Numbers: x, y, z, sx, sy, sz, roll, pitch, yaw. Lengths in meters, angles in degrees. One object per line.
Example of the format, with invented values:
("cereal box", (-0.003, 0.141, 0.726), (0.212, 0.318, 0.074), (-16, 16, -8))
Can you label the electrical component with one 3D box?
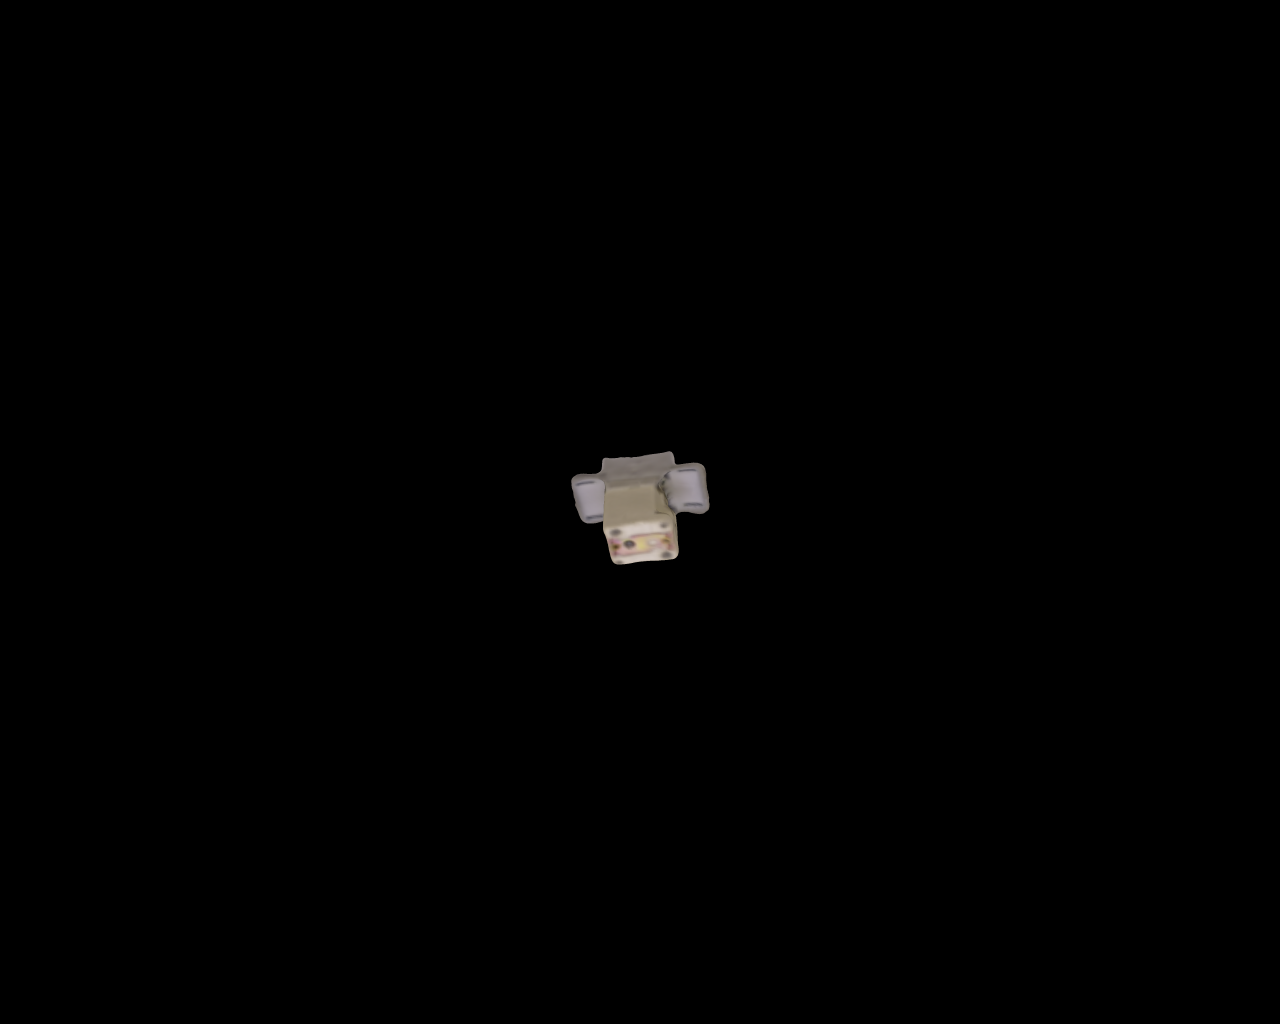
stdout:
("electrical component", (0.001, -0.003, 0.650), (0.081, 0.064, 0.042), (-6, -43, 7))
